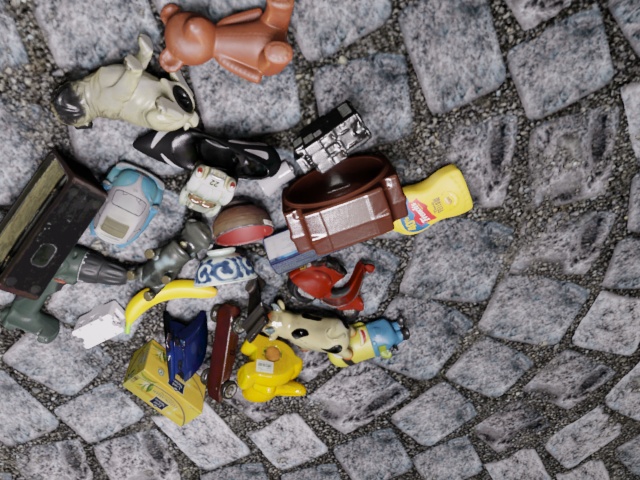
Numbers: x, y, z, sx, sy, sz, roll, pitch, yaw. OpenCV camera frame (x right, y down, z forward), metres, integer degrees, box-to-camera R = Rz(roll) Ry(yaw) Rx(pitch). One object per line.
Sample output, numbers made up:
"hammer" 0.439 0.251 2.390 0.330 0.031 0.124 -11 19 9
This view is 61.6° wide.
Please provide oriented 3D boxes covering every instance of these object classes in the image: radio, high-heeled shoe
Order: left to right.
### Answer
"radio" -0.458 -0.023 0.888 0.229 0.131 0.073 -56 139 1
"high-heeled shoe" -0.190 -0.135 0.891 0.249 0.145 0.086 -2 118 -7

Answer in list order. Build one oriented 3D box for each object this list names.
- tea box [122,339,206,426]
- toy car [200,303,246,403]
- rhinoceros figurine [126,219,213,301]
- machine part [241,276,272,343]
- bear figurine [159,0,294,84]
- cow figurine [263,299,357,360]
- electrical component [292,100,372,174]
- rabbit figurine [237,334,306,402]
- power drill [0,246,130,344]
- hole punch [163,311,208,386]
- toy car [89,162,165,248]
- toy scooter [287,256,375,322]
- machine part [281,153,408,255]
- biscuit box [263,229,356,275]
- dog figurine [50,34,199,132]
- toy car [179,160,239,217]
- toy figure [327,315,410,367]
"tea box" -0.327 0.305 1.145 0.068 0.098 0.169 -34 119 13
"toy car" -0.193 0.228 1.095 0.053 0.089 0.202 2 98 -49
"rhinoceros figurine" -0.273 0.037 1.000 0.190 0.112 0.073 -39 88 29
"machine part" -0.125 0.130 1.049 0.039 0.139 0.084 20 123 -22
"bear figurine" -0.145 -0.312 0.815 0.196 0.132 0.120 6 84 -14
"cow figurine" -0.032 0.184 1.095 0.195 0.085 0.127 8 157 21
"electrical component" 0.015 -0.171 0.913 0.134 0.115 0.058 -33 113 11
"rabbit figurine" -0.112 0.292 1.172 0.162 0.122 0.173 7 132 -21
"power drill" -0.502 0.096 1.020 0.232 0.086 0.207 26 117 -17
"hole punch" -0.273 0.214 1.096 0.092 0.116 0.142 0 120 -16
"toy car" -0.351 -0.049 0.945 0.109 0.103 0.161 30 109 -20
"toy scooter" 0.033 0.081 1.077 0.184 0.075 0.135 29 112 -24
"machine part" 0.037 -0.069 0.921 0.201 0.202 0.087 -19 116 5
"biscuit box" -0.002 -0.003 1.017 0.203 0.059 0.062 -21 154 2
"dog figurine" -0.317 -0.213 0.873 0.191 0.121 0.172 -25 117 23
"toy car" -0.192 -0.082 0.906 0.073 0.202 0.056 24 75 -17
"toy figure" 0.103 0.221 1.160 0.180 0.082 0.089 -16 117 -1
